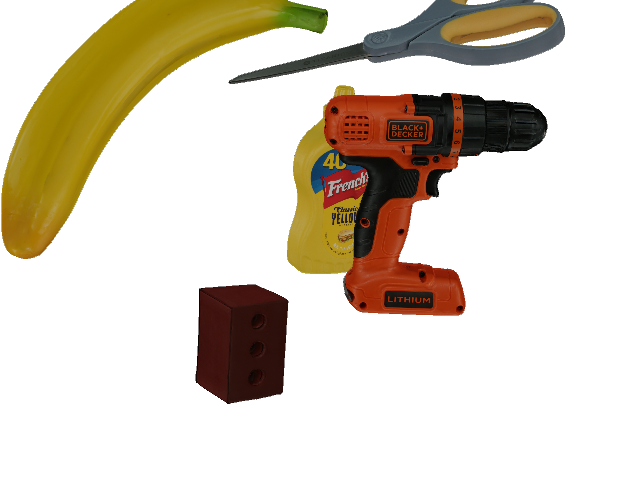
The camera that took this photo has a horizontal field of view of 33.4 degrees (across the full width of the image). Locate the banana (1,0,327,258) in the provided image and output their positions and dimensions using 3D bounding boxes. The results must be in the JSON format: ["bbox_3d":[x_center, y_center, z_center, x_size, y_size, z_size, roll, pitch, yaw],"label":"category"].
[{"bbox_3d":[-0.086,-0.074,0.502,0.070,0.197,0.037,38,-23,24],"label":"banana"}]

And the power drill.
[{"bbox_3d":[0.092,-0.032,0.900,0.184,0.188,0.057,2,17,-1],"label":"power drill"}]

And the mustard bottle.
[{"bbox_3d":[0.018,-0.063,1.099,0.096,0.192,0.058,-5,21,-24],"label":"mustard bottle"}]

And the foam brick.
[{"bbox_3d":[-0.061,0.078,0.822,0.052,0.078,0.051,-5,14,-34],"label":"foam brick"}]

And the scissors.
[{"bbox_3d":[0.048,-0.131,0.653,0.202,0.096,0.016,0,-44,21],"label":"scissors"}]
